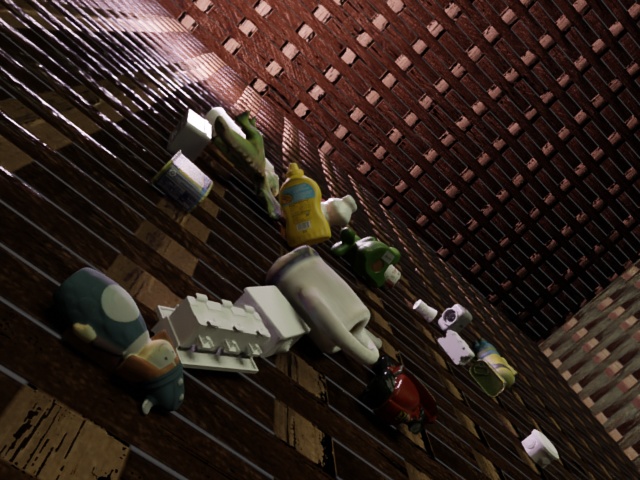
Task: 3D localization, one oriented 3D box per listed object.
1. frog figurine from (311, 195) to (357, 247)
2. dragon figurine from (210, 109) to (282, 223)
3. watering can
[{"bbox_3d":[0.004,-0.062,1.242,0.124,0.158,0.136,49,13,26],"label":"frog figurine"},{"bbox_3d":[-0.142,-0.152,1.153,0.242,0.122,0.413,59,5,-6],"label":"dragon figurine"},{"bbox_3d":[0.020,0.122,0.885,0.226,0.104,0.344,48,1,16],"label":"watering can"}]
